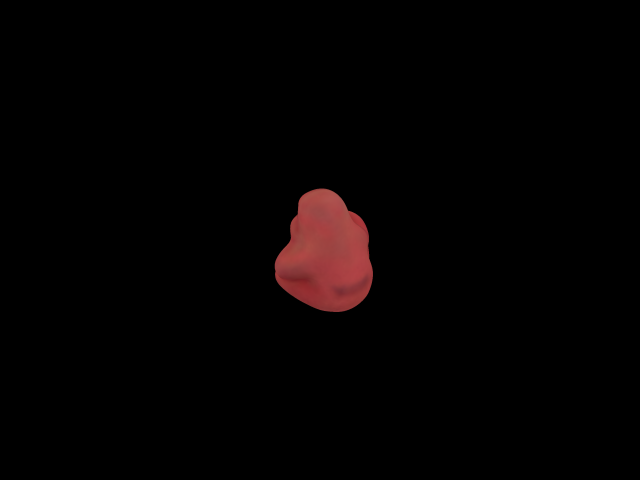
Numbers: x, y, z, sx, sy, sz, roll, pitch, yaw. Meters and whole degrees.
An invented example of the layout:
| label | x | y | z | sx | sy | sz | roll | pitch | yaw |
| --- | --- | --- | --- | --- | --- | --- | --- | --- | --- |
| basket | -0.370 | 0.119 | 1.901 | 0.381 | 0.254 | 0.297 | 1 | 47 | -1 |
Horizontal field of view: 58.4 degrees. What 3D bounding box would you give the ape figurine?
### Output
| label | x | y | z | sx | sy | sz | roll | pitch | yaw |
| --- | --- | --- | --- | --- | --- | --- | --- | --- | --- |
| ape figurine | 0.004 | 0.001 | 0.400 | 0.078 | 0.092 | 0.076 | -20 | 50 | -17 |
